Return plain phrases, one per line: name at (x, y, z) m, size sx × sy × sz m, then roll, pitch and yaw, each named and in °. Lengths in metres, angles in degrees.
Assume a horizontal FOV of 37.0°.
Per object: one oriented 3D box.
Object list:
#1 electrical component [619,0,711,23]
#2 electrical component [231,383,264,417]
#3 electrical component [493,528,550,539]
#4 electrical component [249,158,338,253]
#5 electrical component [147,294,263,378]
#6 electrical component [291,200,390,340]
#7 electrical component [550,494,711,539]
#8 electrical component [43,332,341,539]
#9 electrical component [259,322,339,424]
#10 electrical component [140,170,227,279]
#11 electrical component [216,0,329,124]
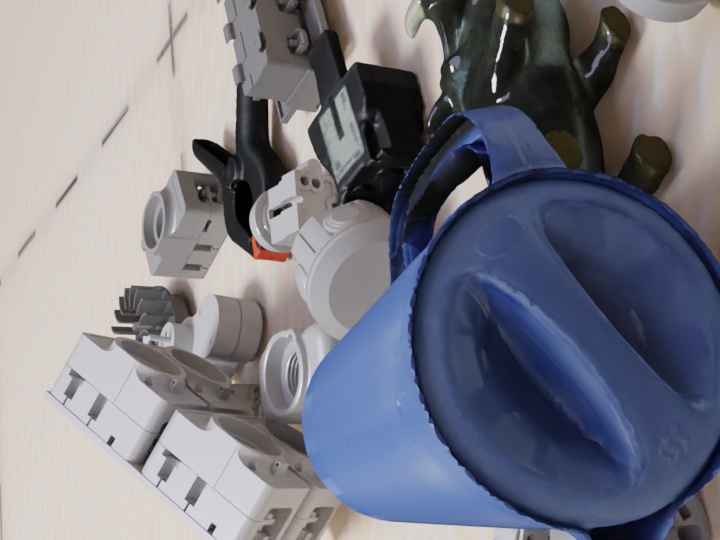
electrical component at (0.139, -0.143, 0.470) m, size 0.055 × 0.066 × 0.048 m, roll 100°, pitch 154°, yaw -49°
electrical component at (-0.113, 0.109, 0.836) m, size 0.064 × 0.081 × 0.042 m, roll -5°, pitch 81°, yaw 35°
electrical component at (0.088, 0.162, 0.516) m, size 0.057 × 0.058 × 0.078 m, roll 14°, pitch 98°, yaw 61°
electrical component at (-0.047, -0.040, 0.770) m, size 0.055 × 0.048 × 0.066 m, roll -22°, pitch 67°, yaw 47°
electrical component at (-0.141, 0.063, 0.876) m, size 0.138 × 0.074 × 0.052 m, roll -42°, pitch 46°, yaw 48°
electrical component at (0.000, 0.000, 0.657) m, size 0.051 × 0.080 × 0.080 m, roll 49°, pitch 127°, yaw 55°
electrical component at (0.118, 0.118, 0.476) m, size 0.047 × 0.055 × 0.055 m, roll -37°, pitch 56°, yaw 55°
electrical component at (-0.107, 0.112, 0.725) m, size 0.186 × 0.105 × 0.060 m, roll 33°, pitch 96°, yaw 29°
electrical component at (-0.026, 0.069, 0.708) m, size 0.095 × 0.059 × 0.053 m, roll -30°, pitch 62°, yaw 53°
electrical component at (-0.153, -0.038, 0.929) m, size 0.089 × 0.056 × 0.050 m, roll -55°, pitch 43°, yaw 39°
electrical component at (-0.063, -0.182, 0.795) m, size 0.078 × 0.063 × 0.121 m, roll -47°, pitch 48°, yaw 45°
